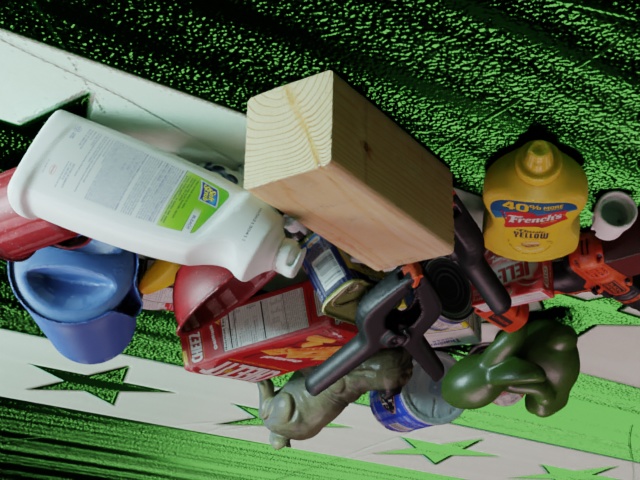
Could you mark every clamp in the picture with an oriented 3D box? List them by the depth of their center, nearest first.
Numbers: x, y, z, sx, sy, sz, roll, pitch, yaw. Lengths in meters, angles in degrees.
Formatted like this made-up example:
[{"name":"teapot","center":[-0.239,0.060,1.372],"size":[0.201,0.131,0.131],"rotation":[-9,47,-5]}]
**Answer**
[{"name":"clamp","center":[0.146,0.010,1.086],"size":[0.120,0.039,0.171],"rotation":[36,167,25]},{"name":"clamp","center":[0.068,0.099,1.139],"size":[0.164,0.036,0.210],"rotation":[-9,140,-12]}]

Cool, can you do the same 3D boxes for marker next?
[{"name":"marker","center":[-0.008,0.001,1.166],"size":[0.020,0.020,0.121],"rotation":[-9,154,23]}]

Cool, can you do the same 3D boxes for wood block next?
[{"name":"wood block","center":[0.032,-0.055,0.947],"size":[0.090,0.091,0.205],"rotation":[-15,151,31]}]

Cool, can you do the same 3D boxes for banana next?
[{"name":"banana","center":[-0.154,0.006,1.149],"size":[0.069,0.037,0.198],"rotation":[-14,160,-21]}]

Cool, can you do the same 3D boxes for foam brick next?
[{"name":"foam brick","center":[0.334,-0.001,1.091],"size":[0.078,0.053,0.051],"rotation":[-19,149,40]}]

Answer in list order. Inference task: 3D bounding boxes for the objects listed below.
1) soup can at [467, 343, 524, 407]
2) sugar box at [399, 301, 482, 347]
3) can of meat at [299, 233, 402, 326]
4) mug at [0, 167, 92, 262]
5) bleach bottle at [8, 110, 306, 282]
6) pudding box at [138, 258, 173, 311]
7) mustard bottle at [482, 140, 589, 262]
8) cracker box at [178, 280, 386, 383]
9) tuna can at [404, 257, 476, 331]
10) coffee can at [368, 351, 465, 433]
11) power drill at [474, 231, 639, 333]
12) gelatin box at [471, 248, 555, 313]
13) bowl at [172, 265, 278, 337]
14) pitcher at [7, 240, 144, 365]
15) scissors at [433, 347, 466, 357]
[{"name":"soup can","center":[0.252,0.194,1.522],"size":[0.069,0.068,0.102],"rotation":[-9,154,23]},{"name":"sugar box","center":[0.134,0.088,1.321],"size":[0.093,0.048,0.176],"rotation":[-8,158,21]},{"name":"can of meat","center":[0.029,0.039,1.145],"size":[0.057,0.084,0.101],"rotation":[-42,144,20]},{"name":"mug","center":[-0.266,-0.027,1.034],"size":[0.082,0.093,0.117],"rotation":[-17,138,27]},{"name":"bleach bottle","center":[-0.134,-0.022,0.923],"size":[0.251,0.102,0.068],"rotation":[23,161,9]},{"name":"pudding box","center":[-0.160,0.057,1.283],"size":[0.113,0.039,0.090],"rotation":[5,157,-13]},{"name":"mustard bottle","center":[0.202,-0.041,1.004],"size":[0.096,0.058,0.191],"rotation":[5,157,10]},{"name":"cracker box","center":[-0.040,0.117,1.317],"size":[0.214,0.072,0.164],"rotation":[-19,159,26]},{"name":"tuna can","center":[0.135,0.057,1.199],"size":[0.086,0.086,0.034],"rotation":[16,151,-29]},{"name":"coffee can","center":[0.139,0.218,1.522],"size":[0.102,0.103,0.140],"rotation":[8,164,-14]},{"name":"power drill","center":[0.282,0.056,1.222],"size":[0.188,0.057,0.184],"rotation":[-19,145,34]},{"name":"gelatin box","center":[0.207,0.033,1.153],"size":[0.089,0.073,0.030],"rotation":[-16,150,36]},{"name":"bowl","center":[-0.103,0.035,1.150],"size":[0.162,0.055,0.162],"rotation":[-37,170,-8]},{"name":"pitcher","center":[-0.274,0.055,1.201],"size":[0.145,0.149,0.243],"rotation":[-10,161,-11]},{"name":"scissors","center":[0.123,0.143,1.482],"size":[0.096,0.016,0.201],"rotation":[-12,153,32]}]
